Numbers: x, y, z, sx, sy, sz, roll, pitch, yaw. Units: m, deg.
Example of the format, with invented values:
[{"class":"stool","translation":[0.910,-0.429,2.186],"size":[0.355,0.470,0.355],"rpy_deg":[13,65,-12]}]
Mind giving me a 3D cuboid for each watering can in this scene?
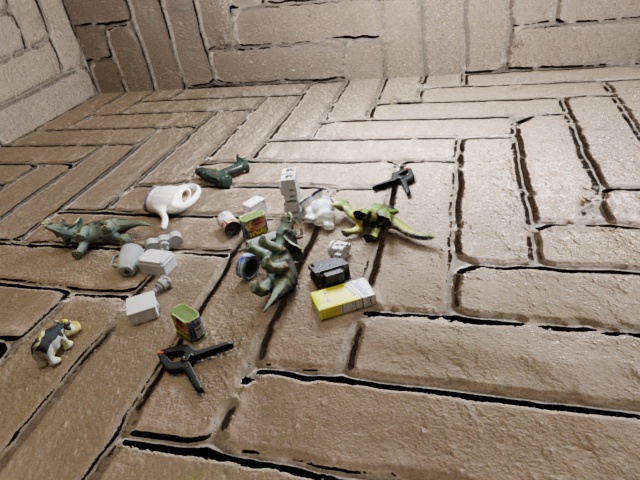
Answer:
[{"class":"watering can","translation":[-0.638,-0.147,2.134],"size":[0.224,0.102,0.355],"rpy_deg":[2,33,18]}]

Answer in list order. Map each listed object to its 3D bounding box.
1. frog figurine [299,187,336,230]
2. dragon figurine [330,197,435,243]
[{"class":"frog figurine","translation":[0.006,-0.098,1.938],"size":[0.139,0.120,0.161],"rpy_deg":[-25,71,-37]},{"class":"dragon figurine","translation":[0.221,-0.087,1.859],"size":[0.411,0.120,0.247],"rpy_deg":[14,29,15]}]
